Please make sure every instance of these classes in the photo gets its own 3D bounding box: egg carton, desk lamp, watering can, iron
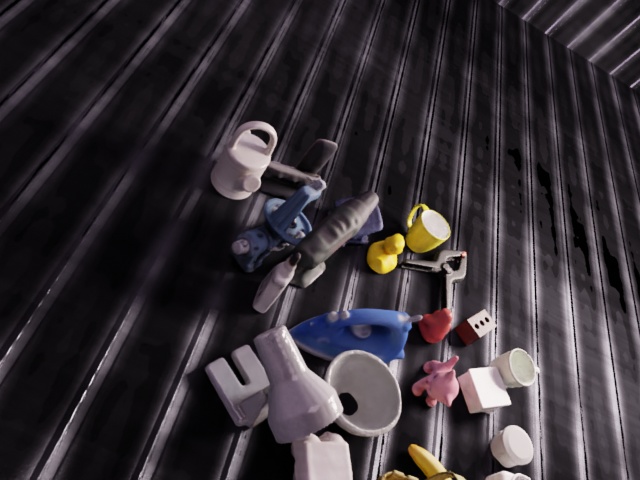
[{"bbox_3d":[0.003,0.408,0.987,0.107,0.069,0.150,9,54,-26],"label":"egg carton"},{"bbox_3d":[-0.079,0.245,0.955,0.118,0.213,0.203,-24,73,-40],"label":"desk lamp"},{"bbox_3d":[-0.154,-0.174,1.222,0.101,0.193,0.172,-12,65,-37],"label":"watering can"},{"bbox_3d":[0.074,0.175,1.148,0.259,0.141,0.118,8,54,-27],"label":"iron"}]

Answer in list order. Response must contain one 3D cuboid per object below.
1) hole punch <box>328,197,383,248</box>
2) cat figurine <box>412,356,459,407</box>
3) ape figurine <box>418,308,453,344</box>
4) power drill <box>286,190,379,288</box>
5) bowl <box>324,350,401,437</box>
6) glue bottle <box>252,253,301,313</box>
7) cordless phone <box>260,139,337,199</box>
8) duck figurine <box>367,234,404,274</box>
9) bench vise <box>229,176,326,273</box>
[{"bbox_3d":[0.083,-0.048,1.348,0.101,0.091,0.108,1,58,-31],"label":"hole punch"},{"bbox_3d":[0.255,0.293,1.192,0.067,0.117,0.128,40,47,0],"label":"cat figurine"},{"bbox_3d":[0.268,0.186,1.294,0.078,0.092,0.076,28,48,-12],"label":"ape figurine"},{"bbox_3d":[0.011,0.004,1.186,0.075,0.208,0.230,44,47,4],"label":"power drill"},{"bbox_3d":[0.068,0.302,1.100,0.168,0.074,0.167,16,51,-21],"label":"bowl"},{"bbox_3d":[-0.077,0.074,1.106,0.037,0.173,0.078,29,48,-10],"label":"glue bottle"},{"bbox_3d":[-0.053,-0.180,1.294,0.148,0.184,0.094,11,53,-25],"label":"cordless phone"},{"bbox_3d":[0.162,0.025,1.348,0.077,0.086,0.105,40,47,0],"label":"duck figurine"},{"bbox_3d":[-0.073,-0.026,1.147,0.121,0.219,0.208,38,47,-2],"label":"bench vise"}]
